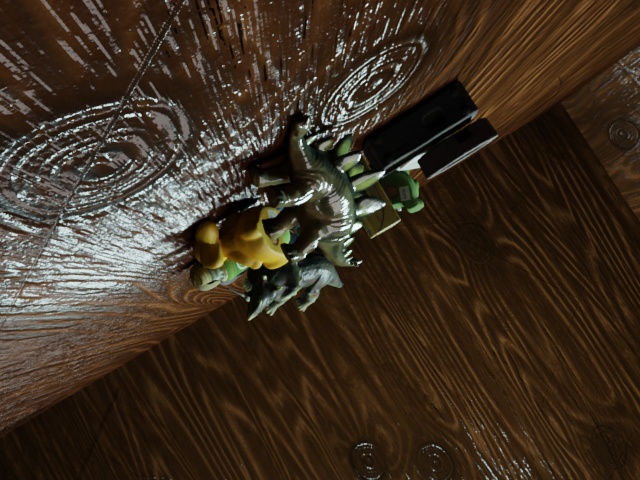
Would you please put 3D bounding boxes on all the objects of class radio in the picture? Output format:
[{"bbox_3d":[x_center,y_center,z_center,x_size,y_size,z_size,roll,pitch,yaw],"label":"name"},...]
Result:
[{"bbox_3d":[0.199,-0.217,1.076,0.230,0.073,0.131,-33,177,6],"label":"radio"}]

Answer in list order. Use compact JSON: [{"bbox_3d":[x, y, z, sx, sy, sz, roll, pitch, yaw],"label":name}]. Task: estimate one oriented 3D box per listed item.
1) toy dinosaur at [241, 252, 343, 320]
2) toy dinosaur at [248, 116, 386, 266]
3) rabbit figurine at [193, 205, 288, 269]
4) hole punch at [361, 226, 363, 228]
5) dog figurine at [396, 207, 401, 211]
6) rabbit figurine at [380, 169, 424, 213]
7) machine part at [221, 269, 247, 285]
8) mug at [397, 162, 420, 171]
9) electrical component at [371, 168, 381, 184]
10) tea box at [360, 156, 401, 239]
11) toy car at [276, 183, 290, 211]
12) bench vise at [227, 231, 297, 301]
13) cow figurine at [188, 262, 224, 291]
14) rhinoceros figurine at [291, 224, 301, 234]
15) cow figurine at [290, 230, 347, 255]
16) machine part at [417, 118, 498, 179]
[{"bbox_3d":[-0.043,0.087,1.311,0.405,0.131,0.192,-12,158,-44],"label":"toy dinosaur"},{"bbox_3d":[0.009,-0.047,0.874,0.198,0.105,0.470,-28,153,-11],"label":"toy dinosaur"},{"bbox_3d":[-0.162,0.011,0.980,0.173,0.121,0.162,-12,-177,24],"label":"rabbit figurine"},{"bbox_3d":[0.071,-0.087,1.555,0.142,0.115,0.092,-28,-154,36],"label":"hole punch"},{"bbox_3d":[0.133,-0.130,1.610,0.191,0.121,0.172,-15,145,11],"label":"dog figurine"},{"bbox_3d":[0.212,-0.141,1.460,0.121,0.159,0.170,-21,176,23],"label":"rabbit figurine"},{"bbox_3d":[-0.204,0.047,1.322,0.079,0.079,0.243,-27,173,-46],"label":"machine part"},{"bbox_3d":[0.232,-0.218,1.365,0.107,0.080,0.109,-20,-170,-4],"label":"mug"},{"bbox_3d":[0.124,-0.121,1.388,0.048,0.119,0.075,5,157,-24],"label":"electrical component"},{"bbox_3d":[0.103,-0.094,1.194,0.068,0.169,0.098,-29,177,-5],"label":"tea box"},{"bbox_3d":[-0.006,-0.086,0.986,0.162,0.103,0.109,-31,175,-30],"label":"toy car"},{"bbox_3d":[-0.145,0.075,1.513,0.240,0.129,0.224,-57,-161,4],"label":"bench vise"},{"bbox_3d":[-0.236,0.057,1.209,0.195,0.085,0.127,-34,-179,45],"label":"cow figurine"},{"bbox_3d":[-0.025,-0.072,1.143,0.112,0.073,0.190,-45,172,-31],"label":"rhinoceros figurine"},{"bbox_3d":[-0.005,-0.003,1.297,0.167,0.098,0.068,11,141,-42],"label":"cow figurine"},{"bbox_3d":[0.299,-0.201,1.176,0.179,0.056,0.179,-31,178,-1],"label":"machine part"}]
